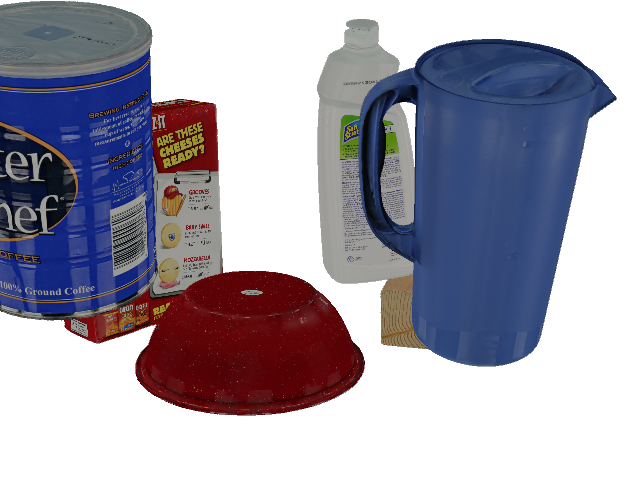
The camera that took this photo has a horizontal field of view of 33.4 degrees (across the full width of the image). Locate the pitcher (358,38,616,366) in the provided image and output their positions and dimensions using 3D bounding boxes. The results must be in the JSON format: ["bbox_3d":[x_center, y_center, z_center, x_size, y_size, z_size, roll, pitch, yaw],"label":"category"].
[{"bbox_3d":[0.122,-0.026,0.834,0.149,0.243,0.144,25,37,34],"label":"pitcher"}]

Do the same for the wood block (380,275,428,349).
[{"bbox_3d":[0.156,0.080,1.617,0.091,0.090,0.206,4,21,14],"label":"wood block"}]

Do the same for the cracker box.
[{"bbox_3d":[-0.181,-0.024,1.063,0.163,0.214,0.072,-17,22,-42],"label":"cracker box"}]

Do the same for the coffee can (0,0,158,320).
[{"bbox_3d":[-0.139,-0.044,0.564,0.103,0.140,0.103,2,29,-1],"label":"coffee can"}]

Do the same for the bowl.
[{"bbox_3d":[-0.048,0.061,0.743,0.162,0.055,0.162,1,18,0],"label":"bowl"}]

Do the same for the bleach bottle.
[{"bbox_3d":[0.048,-0.084,1.011,0.102,0.251,0.068,-9,29,-13],"label":"bleach bottle"}]
